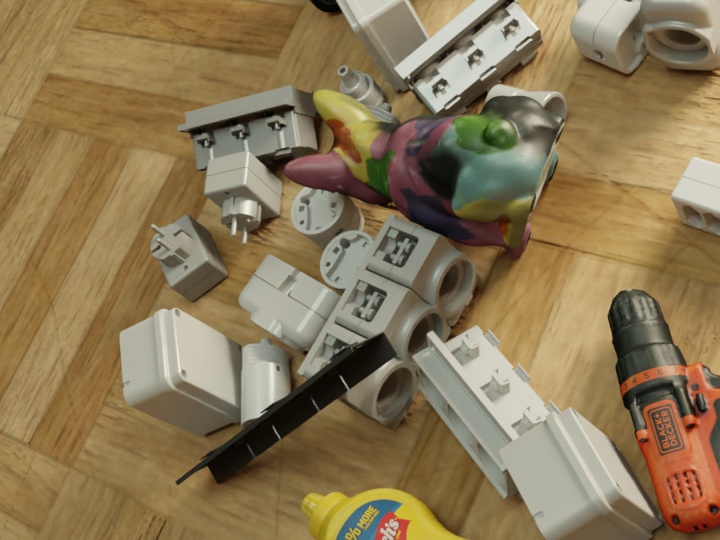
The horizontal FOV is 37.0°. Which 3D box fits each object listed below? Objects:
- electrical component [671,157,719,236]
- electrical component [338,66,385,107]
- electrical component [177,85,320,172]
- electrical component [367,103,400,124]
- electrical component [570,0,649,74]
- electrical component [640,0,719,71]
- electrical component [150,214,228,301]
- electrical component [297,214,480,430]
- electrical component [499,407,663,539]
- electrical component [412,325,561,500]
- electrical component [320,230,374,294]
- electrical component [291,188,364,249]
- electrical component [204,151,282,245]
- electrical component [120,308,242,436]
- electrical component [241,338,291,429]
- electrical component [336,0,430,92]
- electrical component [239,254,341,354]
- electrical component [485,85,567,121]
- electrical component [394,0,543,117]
[{"bbox_3d":[0.294,-0.064,0.812,0.083,0.047,0.075,25,80,36],"label":"electrical component"},{"bbox_3d":[-0.002,-0.173,1.025,0.035,0.061,0.035,-13,60,24],"label":"electrical component"},{"bbox_3d":[-0.105,-0.134,1.057,0.121,0.079,0.063,-10,86,25],"label":"electrical component"},{"bbox_3d":[0.006,-0.120,1.005,0.043,0.043,0.081,25,79,36],"label":"electrical component"},{"bbox_3d":[0.229,-0.225,0.927,0.059,0.054,0.095,34,85,37],"label":"electrical component"},{"bbox_3d":[0.265,-0.205,0.870,0.054,0.095,0.059,10,71,33],"label":"electrical component"},{"bbox_3d":[-0.175,-0.019,1.034,0.047,0.077,0.065,-36,54,9],"label":"electrical component"},{"bbox_3d":[0.030,0.045,0.878,0.062,0.089,0.150,24,79,36],"label":"electrical component"},{"bbox_3d":[0.154,0.150,0.741,0.057,0.113,0.078,-36,54,13],"label":"electrical component"},{"bbox_3d":[0.100,0.104,0.823,0.063,0.078,0.121,-29,52,-13],"label":"electrical component"},{"bbox_3d":[0.000,0.000,0.944,0.055,0.047,0.055,-13,60,23],"label":"electrical component"},{"bbox_3d":[-0.028,-0.048,0.984,0.055,0.047,0.055,-13,60,23],"label":"electrical component"},{"bbox_3d":[-0.113,-0.062,1.027,0.047,0.066,0.076,-10,61,25],"label":"electrical component"},{"bbox_3d":[-0.151,0.090,0.942,0.057,0.113,0.078,-25,56,20],"label":"electrical component"},{"bbox_3d":[-0.082,0.098,0.943,0.043,0.043,0.081,-16,59,22],"label":"electrical component"},{"bbox_3d":[0.020,-0.243,1.019,0.056,0.108,0.108,-31,55,9],"label":"electrical component"},{"bbox_3d":[-0.058,0.035,0.955,0.095,0.054,0.059,29,82,36],"label":"electrical component"},{"bbox_3d":[0.142,-0.140,0.941,0.065,0.044,0.044,23,78,40],"label":"electrical component"},{"bbox_3d":[0.101,-0.193,0.975,0.121,0.079,0.063,-39,75,7],"label":"electrical component"}]
